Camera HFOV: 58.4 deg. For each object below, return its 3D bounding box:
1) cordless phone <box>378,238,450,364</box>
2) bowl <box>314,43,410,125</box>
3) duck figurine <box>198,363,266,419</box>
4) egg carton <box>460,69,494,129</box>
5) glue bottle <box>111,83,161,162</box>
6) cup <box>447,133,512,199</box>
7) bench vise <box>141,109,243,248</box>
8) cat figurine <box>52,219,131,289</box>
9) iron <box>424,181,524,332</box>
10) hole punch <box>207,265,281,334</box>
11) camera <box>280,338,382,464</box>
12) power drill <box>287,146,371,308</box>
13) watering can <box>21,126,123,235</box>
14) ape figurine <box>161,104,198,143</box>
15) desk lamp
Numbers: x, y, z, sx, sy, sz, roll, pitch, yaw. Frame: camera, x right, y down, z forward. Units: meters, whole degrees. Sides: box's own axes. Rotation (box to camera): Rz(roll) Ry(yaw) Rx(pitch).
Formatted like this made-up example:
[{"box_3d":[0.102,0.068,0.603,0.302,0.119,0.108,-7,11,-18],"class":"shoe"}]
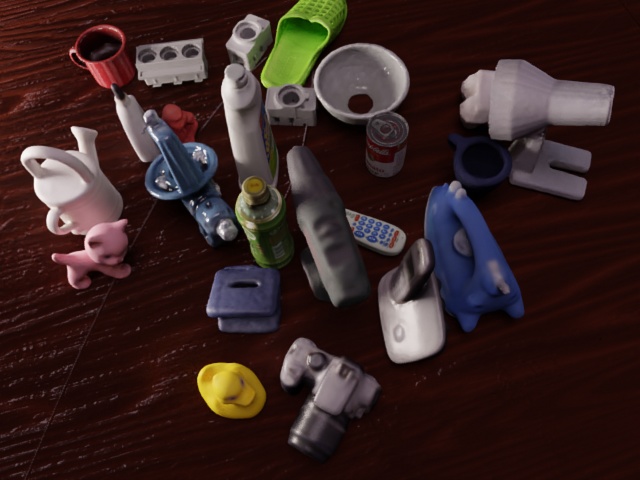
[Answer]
[{"box_3d":[0.136,0.088,0.807,0.094,0.185,0.147,-9,66,-1],"class":"cordless phone"},{"box_3d":[0.075,-0.266,1.029,0.167,0.075,0.167,-1,66,2],"class":"bowl"},{"box_3d":[-0.131,0.210,0.818,0.104,0.086,0.077,25,69,13],"class":"duck figurine"},{"box_3d":[0.322,-0.241,1.009,0.150,0.069,0.107,7,66,6],"class":"egg carton"},{"box_3d":[-0.315,-0.206,0.965,0.037,0.173,0.078,-18,66,-5],"class":"glue bottle"},{"box_3d":[0.249,-0.117,0.943,0.092,0.095,0.117,-39,70,-14],"class":"cup"},{"box_3d":[-0.191,-0.100,0.886,0.207,0.220,0.122,31,71,15],"class":"bench vise"},{"box_3d":[-0.351,0.017,0.897,0.128,0.118,0.067,-17,66,-5],"class":"cat figurine"},{"box_3d":[0.223,-0.002,0.867,0.118,0.141,0.258,-15,66,-4],"class":"iron"},{"box_3d":[-0.114,0.084,0.871,0.108,0.091,0.101,-1,66,2],"class":"hole punch"},{"box_3d":[-0.002,0.226,0.797,0.143,0.101,0.137,26,70,13],"class":"camera"},{"box_3d":[0.008,0.003,0.837,0.075,0.208,0.229,-21,66,-6],"class":"power drill"},{"box_3d":[-0.396,-0.099,0.909,0.101,0.194,0.173,-12,66,-2],"class":"watering can"},{"box_3d":[-0.252,-0.201,1.004,0.076,0.092,0.078,39,73,18],"class":"ape figurine"},{"box_3d":[0.353,-0.178,0.901,0.203,0.214,0.118,16,68,10],"class":"desk lamp"}]
